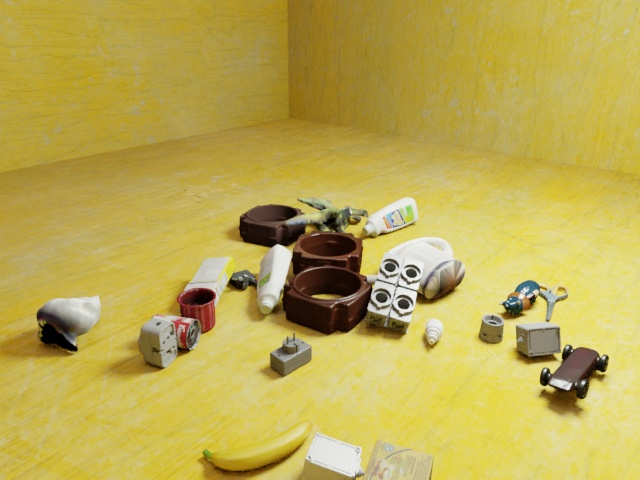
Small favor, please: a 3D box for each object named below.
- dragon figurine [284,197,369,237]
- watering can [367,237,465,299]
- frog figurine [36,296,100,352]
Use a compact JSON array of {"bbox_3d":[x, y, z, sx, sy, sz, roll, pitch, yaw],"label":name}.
[{"bbox_3d":[0.005,-0.090,1.779,0.410,0.121,0.246,5,17,-36],"label":"dragon figurine"},{"bbox_3d":[0.252,0.093,1.438,0.351,0.102,0.227,-28,36,-26],"label":"watering can"},{"bbox_3d":[-0.573,0.170,1.208,0.137,0.121,0.163,-11,28,26],"label":"frog figurine"}]
